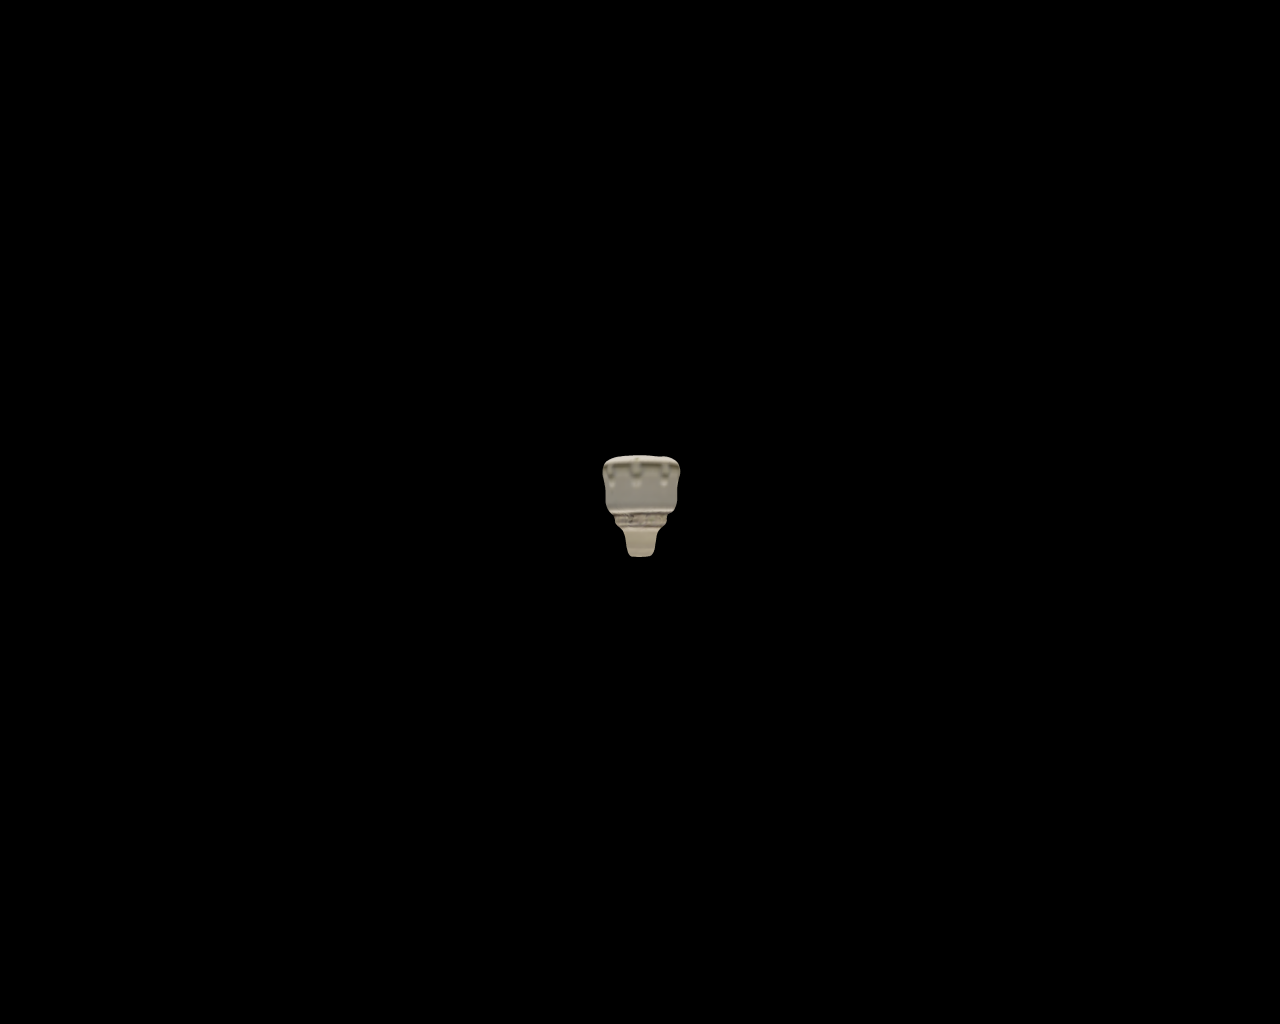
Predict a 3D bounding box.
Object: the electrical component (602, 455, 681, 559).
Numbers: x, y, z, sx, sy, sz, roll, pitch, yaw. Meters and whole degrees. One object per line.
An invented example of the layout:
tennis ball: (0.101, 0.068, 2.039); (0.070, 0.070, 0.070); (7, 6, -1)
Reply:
electrical component: (0.001, -0.003, 0.650); (0.048, 0.062, 0.048); (0, -3, 0)
